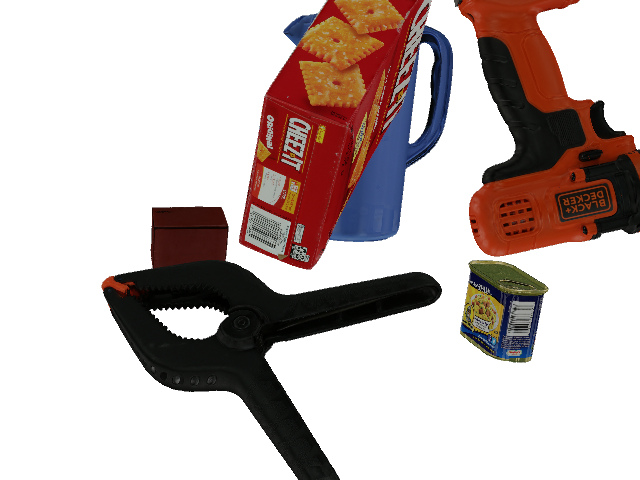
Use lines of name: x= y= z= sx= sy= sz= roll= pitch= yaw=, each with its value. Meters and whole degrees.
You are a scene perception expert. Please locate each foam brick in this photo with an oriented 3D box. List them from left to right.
foam brick: x=-0.139 y=-0.003 z=1.128 sx=0.078 sy=0.051 sz=0.053 roll=-1 pitch=25 yaw=-11

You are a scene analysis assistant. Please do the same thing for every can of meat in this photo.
can of meat: x=0.198 y=0.077 z=1.165 sx=0.057 sy=0.084 sz=0.102 roll=2 pitch=16 yaw=-21

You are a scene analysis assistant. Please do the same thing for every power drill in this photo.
power drill: x=0.171 y=-0.094 z=0.678 sx=0.184 sy=0.187 sz=0.057 roll=-13 pitch=-1 yaw=-4

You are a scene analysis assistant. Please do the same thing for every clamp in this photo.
clamp: x=-0.037 y=0.055 z=0.666 sx=0.210 sy=0.164 sz=0.036 roll=22 pitch=-35 yaw=23

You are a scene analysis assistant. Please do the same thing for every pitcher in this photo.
pitcher: x=0.048 y=-0.126 z=1.158 sx=0.149 sy=0.243 sz=0.144 roll=8 pitch=12 yaw=27

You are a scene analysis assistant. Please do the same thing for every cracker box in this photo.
cracker box: x=0.017 y=-0.106 z=0.837 sx=0.072 sy=0.213 sz=0.164 roll=23 pitch=-40 yaw=7
